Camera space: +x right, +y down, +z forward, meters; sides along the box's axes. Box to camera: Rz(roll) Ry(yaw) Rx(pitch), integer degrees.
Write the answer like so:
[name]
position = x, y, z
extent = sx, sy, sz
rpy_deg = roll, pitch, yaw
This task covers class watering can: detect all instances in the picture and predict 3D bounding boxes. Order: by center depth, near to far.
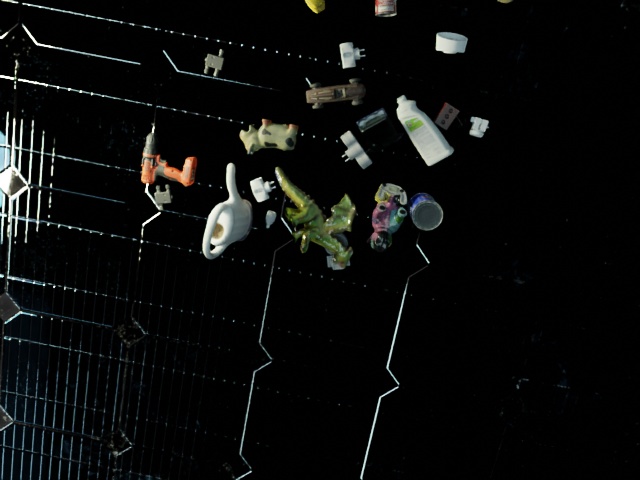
[watering can]
position = -0.303, -0.097, 1.763
extent = 0.104, 0.226, 0.344
rpy_deg = 24, 104, 16

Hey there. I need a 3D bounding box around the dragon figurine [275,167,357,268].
[dragon figurine]
position = 0.006, -0.091, 1.812
extent = 0.243, 0.121, 0.412
rpy_deg = -15, 86, -9
